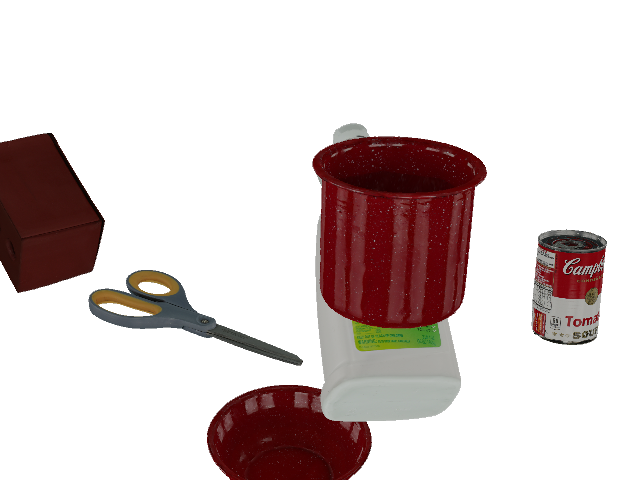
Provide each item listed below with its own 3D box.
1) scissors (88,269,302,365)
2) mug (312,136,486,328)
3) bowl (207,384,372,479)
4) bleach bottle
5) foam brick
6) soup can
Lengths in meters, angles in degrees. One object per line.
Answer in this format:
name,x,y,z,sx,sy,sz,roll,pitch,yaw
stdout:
scissors,-0.106,0.065,0.956,0.202,0.016,0.096,11,29,6
mug,0.044,-0.009,0.596,0.093,0.081,0.117,8,25,15
bowl,-0.031,0.213,1.057,0.162,0.055,0.162,1,30,-1
bleach bottle,0.035,0.013,0.822,0.102,0.251,0.068,1,-36,-15
foam brick,-0.173,-0.017,0.647,0.051,0.078,0.053,-18,-32,-32
soup can,0.252,0.047,1.088,0.068,0.102,0.068,1,17,0
